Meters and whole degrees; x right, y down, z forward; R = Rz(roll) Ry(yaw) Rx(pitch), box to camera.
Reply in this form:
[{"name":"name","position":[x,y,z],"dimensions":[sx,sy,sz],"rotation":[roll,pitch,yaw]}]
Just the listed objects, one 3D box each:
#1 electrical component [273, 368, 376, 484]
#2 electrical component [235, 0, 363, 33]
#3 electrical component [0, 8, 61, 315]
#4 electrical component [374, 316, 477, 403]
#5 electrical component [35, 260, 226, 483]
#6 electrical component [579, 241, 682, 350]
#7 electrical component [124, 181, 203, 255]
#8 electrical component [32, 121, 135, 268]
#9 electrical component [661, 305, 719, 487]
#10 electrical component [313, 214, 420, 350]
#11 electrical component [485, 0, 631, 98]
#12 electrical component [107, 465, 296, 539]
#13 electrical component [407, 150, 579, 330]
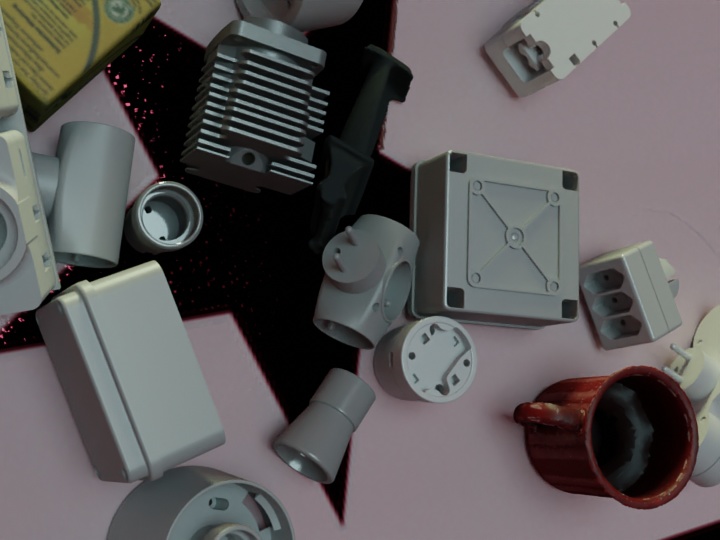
[{"name":"electrical component","position":[-0.019,0.094,0.672],"dimensions":[0.044,0.044,0.065],"rotation":[41,63,-14]},{"name":"electrical component","position":[-0.033,-0.202,0.674],"dimensions":[0.060,0.108,0.108],"rotation":[-12,88,-32]},{"name":"electrical component","position":[-0.228,-0.066,0.544],"dimensions":[0.105,0.060,0.186],"rotation":[-10,101,-5]},{"name":"electrical component","position":[0.041,0.060,0.701],"dimensions":[0.055,0.047,0.055],"rotation":[4,81,-25]},{"name":"electrical component","position":[-0.131,0.059,0.604],"dimensions":[0.057,0.078,0.113],"rotation":[-22,92,-29]},{"name":"electrical component","position":[0.207,0.013,0.787],"dimensions":[0.077,0.047,0.065],"rotation":[-22,92,-38]},{"name":"electrical component","position":[-0.119,-0.029,0.640],"dimensions":[0.040,0.046,0.040],"rotation":[4,81,-25]},{"name":"electrical component","position":[-0.174,-0.046,0.617],"dimensions":[0.079,0.044,0.077],"rotation":[10,78,-24]},{"name":"electrical component","position":[0.253,0.082,0.795],"dimensions":[0.074,0.052,0.138],"rotation":[33,70,-17]},{"name":"electrical component","position":[0.000,0.000,0.678],"dimensions":[0.044,0.079,0.077],"rotation":[16,70,24]},{"name":"electrical component","position":[0.140,-0.172,0.776],"dimensions":[0.089,0.056,0.050],"rotation":[-43,101,-24]},{"name":"electrical component","position":[-0.090,0.166,0.629],"dimensions":[0.099,0.064,0.099],"rotation":[4,83,-38]},{"name":"electrical component","position":[0.091,-0.018,0.731],"dimensions":[0.109,0.056,0.108],"rotation":[6,80,-25]}]
